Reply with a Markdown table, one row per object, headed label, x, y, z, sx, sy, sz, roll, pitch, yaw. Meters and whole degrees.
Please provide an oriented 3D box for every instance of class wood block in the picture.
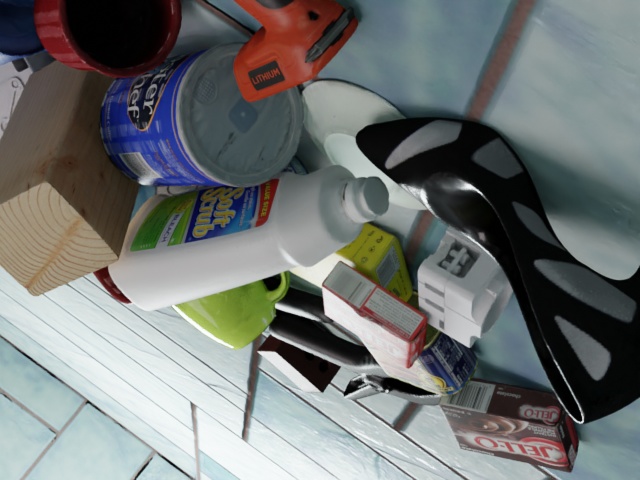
| label | x | y | z | sx | sy | sz | roll | pitch | yaw |
| --- | --- | --- | --- | --- | --- | --- | --- | --- | --- |
| wood block | -0.206 | -0.066 | 0.883 | 0.091 | 0.206 | 0.090 | -22 | 127 | 22 |

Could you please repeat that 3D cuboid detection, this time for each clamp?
| label | x | y | z | sx | sy | sz | roll | pitch | yaw |
| --- | --- | --- | --- | --- | --- | --- | --- | --- | --- |
| clamp | 0.054 | 0.129 | 1.084 | 0.210 | 0.036 | 0.164 | 1 | 148 | 48 |
| clamp | -0.048 | 0.069 | 1.157 | 0.172 | 0.039 | 0.120 | 27 | 151 | 21 |

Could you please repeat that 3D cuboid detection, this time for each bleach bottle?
| label | x | y | z | sx | sy | sz | roll | pitch | yaw |
| --- | --- | --- | --- | --- | --- | --- | --- | --- | --- |
| bleach bottle | -0.050 | -0.011 | 0.805 | 0.251 | 0.102 | 0.068 | -15 | 125 | 41 |

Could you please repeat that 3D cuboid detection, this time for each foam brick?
| label | x | y | z | sx | sy | sz | roll | pitch | yaw |
| --- | --- | --- | --- | --- | --- | --- | --- | --- | --- |
| foam brick | -0.021 | 0.131 | 1.221 | 0.078 | 0.053 | 0.051 | 42 | 159 | -15 |

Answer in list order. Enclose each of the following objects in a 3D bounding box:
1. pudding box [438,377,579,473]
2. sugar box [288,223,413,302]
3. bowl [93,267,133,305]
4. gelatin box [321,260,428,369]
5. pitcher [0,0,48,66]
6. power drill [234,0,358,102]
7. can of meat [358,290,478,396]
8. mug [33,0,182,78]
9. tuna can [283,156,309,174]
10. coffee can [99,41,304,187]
| label | x | y | z | sx | sy | sz | roll | pitch | yaw |
| --- | --- | --- | --- | --- | --- | --- | --- | --- | --- |
| pudding box | 0.175 | 0.168 | 0.977 | 0.114 | 0.039 | 0.090 | 9 | 146 | 29 |
| sugar box | -0.006 | 0.001 | 0.942 | 0.176 | 0.048 | 0.093 | 24 | 155 | 29 |
| bowl | -0.227 | -0.009 | 1.215 | 0.162 | 0.055 | 0.162 | 37 | 141 | 37 |
| gelatin box | 0.045 | 0.063 | 0.872 | 0.089 | 0.030 | 0.073 | 33 | 163 | 15 |
| pitcher | -0.333 | -0.184 | 0.849 | 0.243 | 0.144 | 0.149 | -14 | 96 | 35 |
| power drill | -0.077 | -0.175 | 0.676 | 0.187 | 0.057 | 0.185 | 46 | 157 | -20 |
| can of meat | 0.084 | 0.090 | 0.967 | 0.102 | 0.057 | 0.084 | 17 | 153 | 43 |
| mug | -0.167 | -0.175 | 0.780 | 0.082 | 0.093 | 0.117 | 13 | 142 | 57 |
| tuna can | -0.046 | -0.034 | 0.886 | 0.086 | 0.033 | 0.086 | 10 | 107 | 36 |
| coffee can | -0.093 | -0.091 | 0.810 | 0.102 | 0.102 | 0.141 | 49 | 157 | -26 |
